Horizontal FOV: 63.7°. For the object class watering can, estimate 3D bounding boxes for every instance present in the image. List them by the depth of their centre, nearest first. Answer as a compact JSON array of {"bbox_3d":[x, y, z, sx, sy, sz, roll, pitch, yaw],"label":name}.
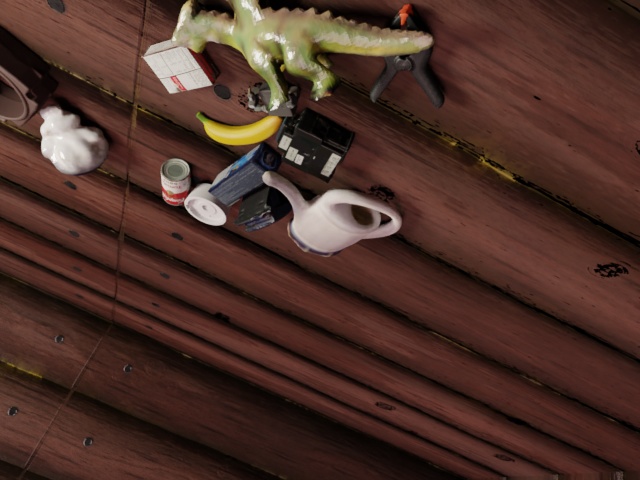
[{"bbox_3d":[0.003,-0.054,1.083,0.346,0.106,0.221,15,151,-27],"label":"watering can"}]

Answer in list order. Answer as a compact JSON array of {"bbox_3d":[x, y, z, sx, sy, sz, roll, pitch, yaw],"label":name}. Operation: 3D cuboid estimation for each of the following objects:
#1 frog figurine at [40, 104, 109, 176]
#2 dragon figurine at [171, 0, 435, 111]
[{"bbox_3d":[-0.566,-0.232,1.179,0.138,0.125,0.155,-12,137,-10],"label":"frog figurine"},{"bbox_3d":[-0.058,-0.331,0.749,0.408,0.125,0.238,-6,130,35],"label":"dragon figurine"}]
